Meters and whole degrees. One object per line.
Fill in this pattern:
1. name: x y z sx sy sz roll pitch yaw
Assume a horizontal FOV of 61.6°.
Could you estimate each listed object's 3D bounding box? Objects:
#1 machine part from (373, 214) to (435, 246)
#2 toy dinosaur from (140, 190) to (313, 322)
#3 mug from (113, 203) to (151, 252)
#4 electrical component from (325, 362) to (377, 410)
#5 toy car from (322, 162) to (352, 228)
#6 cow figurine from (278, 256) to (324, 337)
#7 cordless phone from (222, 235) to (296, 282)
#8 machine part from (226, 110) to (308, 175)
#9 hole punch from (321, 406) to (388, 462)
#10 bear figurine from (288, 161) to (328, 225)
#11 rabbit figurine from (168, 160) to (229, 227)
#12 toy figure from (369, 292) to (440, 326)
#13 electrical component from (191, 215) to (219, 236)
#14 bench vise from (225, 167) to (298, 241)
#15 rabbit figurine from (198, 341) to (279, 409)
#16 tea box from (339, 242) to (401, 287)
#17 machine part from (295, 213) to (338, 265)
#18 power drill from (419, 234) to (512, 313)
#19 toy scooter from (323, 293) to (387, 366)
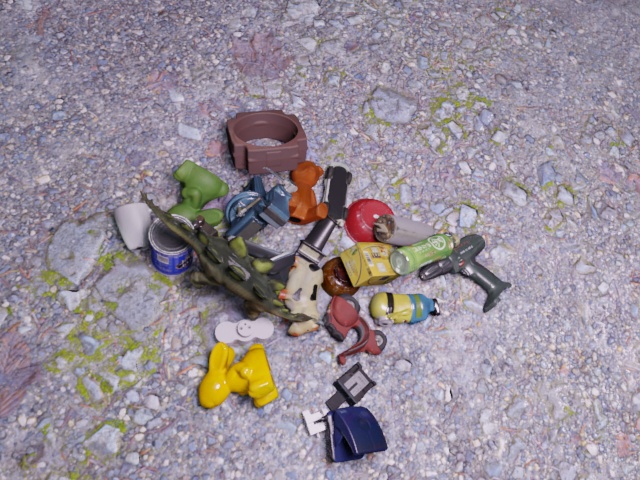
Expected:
1. machine part: 0.229 -0.020 1.443 0.243 0.079 0.079 9 61 -41
2. toy dinosaur: -0.201 0.054 1.173 0.471 0.198 0.105 34 61 -15
3. mug: -0.437 -0.029 1.307 0.109 0.081 0.107 -11 80 -16
4. electrical component: 0.067 0.356 1.281 0.119 0.047 0.075 -32 76 -27
5. toy car: 0.044 -0.126 1.491 0.073 0.056 0.202 15 65 -15
6. cow figurine: -0.040 0.147 1.330 0.127 0.085 0.195 17 62 0
7. cordless phone: -0.165 0.037 1.291 0.184 0.147 0.088 26 74 -27
8. machine part: -0.145 -0.264 1.449 0.201 0.087 0.202 -8 45 -14
9. hole punch: 0.081 0.430 1.204 0.142 0.092 0.116 9 63 -40
10. bear figurine: -0.037 -0.142 1.439 0.120 0.132 0.196 24 67 -18
11. rabbit figurine: -0.318 -0.090 1.364 0.159 0.121 0.170 31 80 -7
12. toy figure: 0.216 0.174 1.386 0.180 0.082 0.089 -6 56 -13
13. electrical component: -0.286 -0.012 1.306 0.078 0.102 0.045 40 61 18
14. bench vise: -0.155 -0.099 1.347 0.129 0.223 0.241 27 24 -27
15. rabbit figurine: -0.195 0.306 1.200 0.173 0.121 0.162 -24 70 -4
16. tea box: 0.135 0.062 1.376 0.169 0.068 0.098 5 58 -54
17. machine part: -0.003 -0.004 1.414 0.084 0.039 0.139 29 88 7
18. power drill: 0.408 0.100 1.478 0.207 0.086 0.232 43 60 15
19. toy scooter: 0.070 0.229 1.325 0.135 0.075 0.184 -39 85 -27
